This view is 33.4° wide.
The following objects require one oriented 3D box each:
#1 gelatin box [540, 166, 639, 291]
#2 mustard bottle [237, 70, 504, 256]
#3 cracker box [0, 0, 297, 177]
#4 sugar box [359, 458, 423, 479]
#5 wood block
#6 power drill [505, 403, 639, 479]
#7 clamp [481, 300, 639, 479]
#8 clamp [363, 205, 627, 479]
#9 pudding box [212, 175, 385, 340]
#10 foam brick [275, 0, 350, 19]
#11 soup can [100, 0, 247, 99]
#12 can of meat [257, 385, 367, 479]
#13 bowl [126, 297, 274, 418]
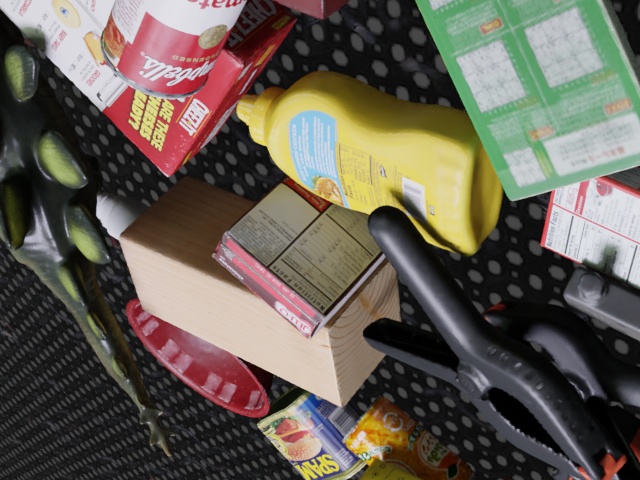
[{"bbox_3d":[0.176,-0.012,0.614,0.089,0.030,0.073,28,144,25],"label":"gelatin box"},{"bbox_3d":[0.024,-0.060,0.696,0.192,0.058,0.096,22,146,29],"label":"mustard bottle"},{"bbox_3d":[-0.136,-0.170,0.737,0.213,0.072,0.164,44,147,-2],"label":"cracker box"},{"bbox_3d":[0.111,0.246,0.843,0.176,0.048,0.093,17,136,32],"label":"sugar box"},{"bbox_3d":[-0.047,0.035,0.846,0.206,0.090,0.091,21,140,30],"label":"wood block"},{"bbox_3d":[0.176,0.179,0.793,0.184,0.057,0.188,36,146,16],"label":"power drill"},{"bbox_3d":[0.175,0.090,0.676,0.171,0.039,0.120,44,131,19],"label":"clamp"},{"bbox_3d":[0.102,0.083,0.692,0.210,0.036,0.165,43,158,16],"label":"clamp"},{"bbox_3d":[-0.005,0.001,0.742,0.090,0.113,0.039,41,145,6],"label":"pudding box"},{"bbox_3d":[-0.013,-0.173,0.620,0.078,0.052,0.051,27,142,23],"label":"foam brick"},{"bbox_3d":[-0.077,-0.138,0.601,0.068,0.068,0.102,41,134,5],"label":"soup can"},{"bbox_3d":[-0.002,0.176,0.980,0.084,0.057,0.102,48,146,-3],"label":"can of meat"},{"bbox_3d":[-0.097,0.090,0.976,0.162,0.055,0.162,30,153,17],"label":"bowl"}]
